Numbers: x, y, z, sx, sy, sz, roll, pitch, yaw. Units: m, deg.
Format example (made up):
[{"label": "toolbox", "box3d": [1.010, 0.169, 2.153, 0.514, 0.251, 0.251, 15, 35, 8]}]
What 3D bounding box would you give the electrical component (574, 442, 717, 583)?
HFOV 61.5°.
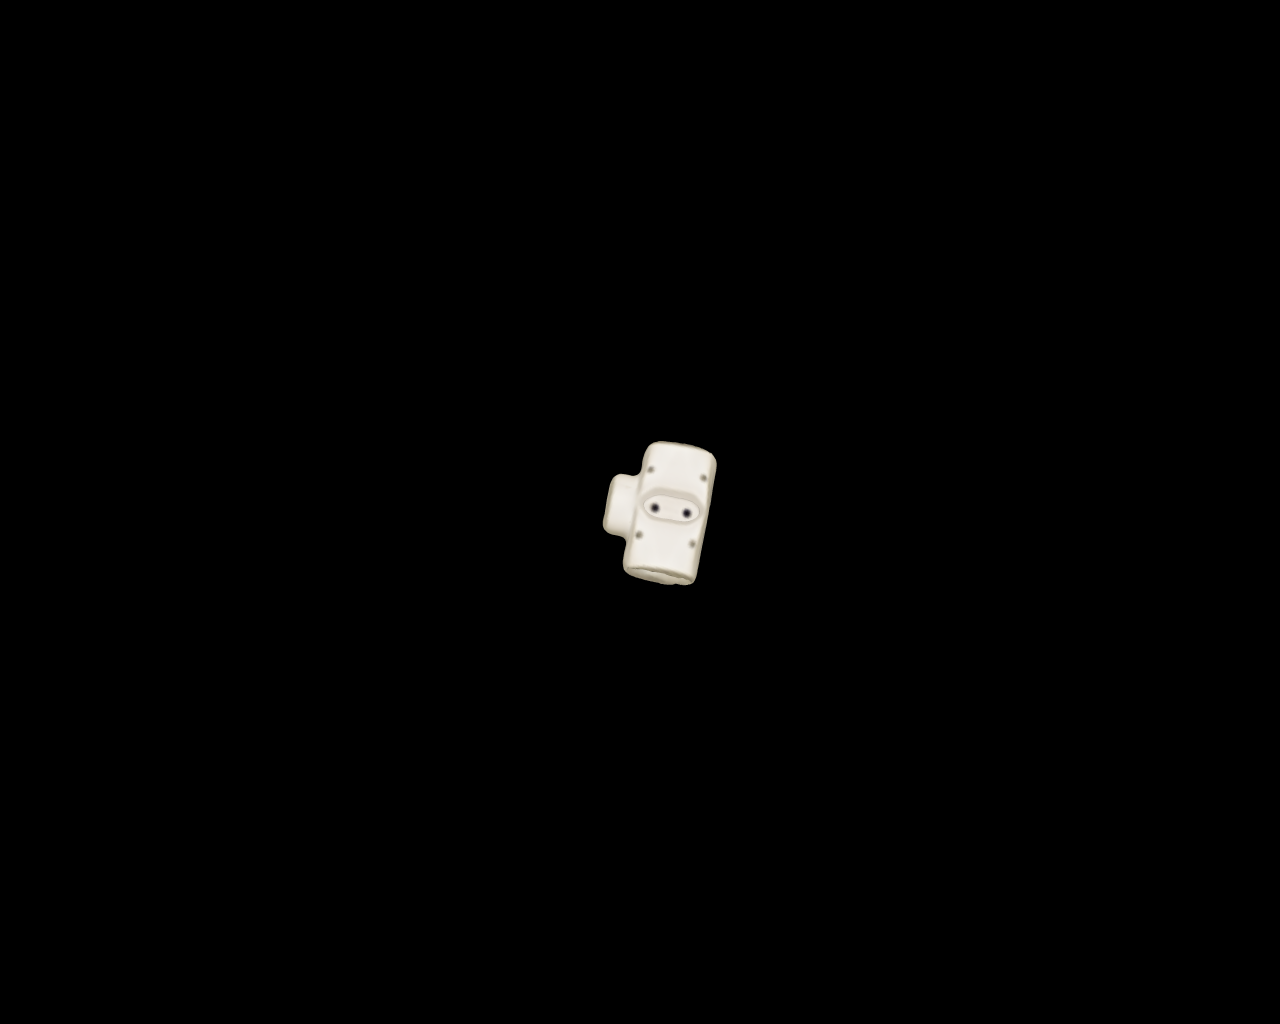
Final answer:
[{"label": "electrical component", "box3d": [0.001, -0.003, 0.650, 0.079, 0.077, 0.043, 11, -11, 2]}]
